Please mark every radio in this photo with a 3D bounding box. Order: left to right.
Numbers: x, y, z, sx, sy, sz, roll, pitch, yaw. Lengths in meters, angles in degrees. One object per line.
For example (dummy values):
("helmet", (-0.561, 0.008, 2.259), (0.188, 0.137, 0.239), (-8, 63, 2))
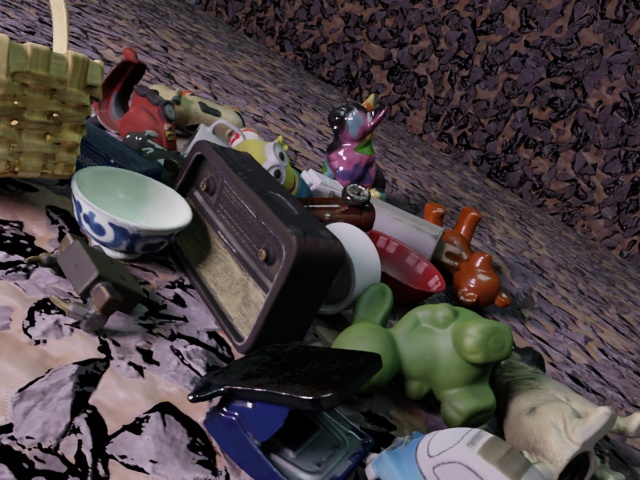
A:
("radio", (-0.082, -0.002, 0.572), (0.073, 0.131, 0.230), (8, 29, -47))

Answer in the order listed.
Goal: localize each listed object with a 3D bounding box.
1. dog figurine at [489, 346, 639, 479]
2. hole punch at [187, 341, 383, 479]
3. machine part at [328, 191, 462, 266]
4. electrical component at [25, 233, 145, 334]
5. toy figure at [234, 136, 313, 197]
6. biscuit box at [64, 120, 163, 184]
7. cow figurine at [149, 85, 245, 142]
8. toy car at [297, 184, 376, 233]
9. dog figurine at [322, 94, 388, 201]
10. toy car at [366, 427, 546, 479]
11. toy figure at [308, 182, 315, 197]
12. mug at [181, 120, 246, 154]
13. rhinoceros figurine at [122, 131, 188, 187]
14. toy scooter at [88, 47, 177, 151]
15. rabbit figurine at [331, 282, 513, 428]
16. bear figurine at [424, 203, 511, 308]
("dog figurine", (0.222, 0.188, 0.592), (0.172, 0.121, 0.191), (17, 9, -36))
("hole punch", (-0.019, 0.136, 0.422), (0.116, 0.092, 0.142), (4, 11, 29))
("machine part", (0.118, -0.018, 0.906), (0.243, 0.079, 0.079), (25, 19, 13))
("electrical component", (-0.202, 0.035, 0.467), (0.102, 0.045, 0.078), (43, -4, 27))
("toy figure", (-0.071, -0.081, 0.796), (0.180, 0.089, 0.082), (49, 27, -64))
("biscuit box", (-0.292, -0.106, 0.655), (0.203, 0.059, 0.063), (32, 20, 12))
("cow figurine", (-0.230, -0.226, 0.987), (0.195, 0.085, 0.127), (17, 17, -29))
("toy car", (-0.024, -0.026, 0.695), (0.202, 0.089, 0.053), (-2, 45, -16))
("dog figurine", (0.082, -0.165, 1.042), (0.191, 0.219, 0.109), (18, 27, -24))
("toy car", (0.119, 0.198, 0.403), (0.162, 0.103, 0.109), (43, 24, 30))
("toy figure", (-0.078, -0.099, 0.897), (0.154, 0.064, 0.058), (26, 35, -18))
("mug", (-0.151, -0.122, 0.817), (0.107, 0.109, 0.081), (35, 13, -23))
("rhinoceros figurine", (-0.184, -0.084, 0.719), (0.190, 0.073, 0.112), (29, 22, 1))
("toy scooter", (-0.273, -0.200, 0.792), (0.184, 0.135, 0.075), (36, 20, 17))
("rabbit figurine", (0.086, 0.108, 0.561), (0.170, 0.121, 0.159), (2, 26, -21))
("bear figurine", (0.255, 0.029, 0.940), (0.120, 0.131, 0.196), (5, 22, -18))
